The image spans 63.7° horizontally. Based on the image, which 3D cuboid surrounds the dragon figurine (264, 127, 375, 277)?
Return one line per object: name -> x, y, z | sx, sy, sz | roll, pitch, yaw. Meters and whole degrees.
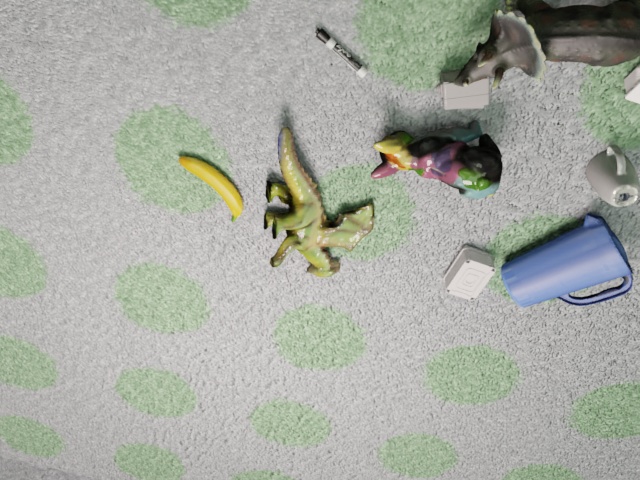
dragon figurine -> 0.003, -0.057, 1.139 | 0.243, 0.125, 0.400 | 0, 130, -15
